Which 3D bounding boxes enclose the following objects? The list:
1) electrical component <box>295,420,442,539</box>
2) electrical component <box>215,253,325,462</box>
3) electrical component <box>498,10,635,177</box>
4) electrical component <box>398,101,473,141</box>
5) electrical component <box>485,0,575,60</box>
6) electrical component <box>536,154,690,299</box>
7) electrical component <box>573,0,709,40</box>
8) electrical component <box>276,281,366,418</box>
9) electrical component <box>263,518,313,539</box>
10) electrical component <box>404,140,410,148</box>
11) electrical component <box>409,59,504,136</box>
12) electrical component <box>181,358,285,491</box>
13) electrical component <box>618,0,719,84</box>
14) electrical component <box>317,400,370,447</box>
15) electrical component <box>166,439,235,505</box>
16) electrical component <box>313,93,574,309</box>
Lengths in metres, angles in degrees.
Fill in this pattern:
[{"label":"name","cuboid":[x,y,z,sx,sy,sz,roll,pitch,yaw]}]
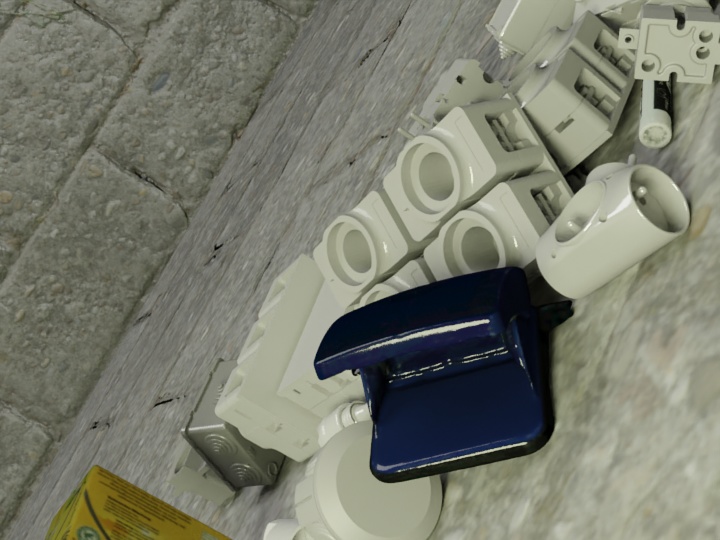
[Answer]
[{"label":"electrical component","cuboid":[0.004,0.134,0.641,0.051,0.080,0.080,-45,19,56]},{"label":"electrical component","cuboid":[-0.052,0.076,0.926,0.062,0.089,0.150,-39,23,51]},{"label":"electrical component","cuboid":[0.107,-0.090,0.769,0.186,0.060,0.105,-43,11,45]},{"label":"electrical component","cuboid":[0.069,-0.109,0.940,0.083,0.076,0.047,-48,17,34]},{"label":"electrical component","cuboid":[0.155,-0.222,0.935,0.096,0.061,0.061,-62,13,17]},{"label":"electrical component","cuboid":[0.141,-0.033,0.600,0.077,0.044,0.079,-42,21,47]},{"label":"electrical component","cuboid":[0.194,-0.201,0.737,0.121,0.079,0.063,-173,92,-75]},{"label":"electrical component","cuboid":[0.002,0.041,0.875,0.089,0.062,0.150,-39,23,52]},{"label":"electrical component","cuboid":[-0.044,0.194,0.744,0.043,0.043,0.081,-64,15,-21]},{"label":"electrical component","cuboid":[0.051,-0.098,1.062,0.061,0.035,0.035,-63,15,-10]},{"label":"electrical component","cuboid":[0.091,-0.147,0.999,0.089,0.050,0.055,-57,14,5]},{"label":"electrical component","cuboid":[-0.103,0.136,0.959,0.048,0.099,0.099,-12,38,31]},{"label":"electrical component","cuboid":[0.190,-0.140,0.647,0.055,0.066,0.048,-66,-21,-57]},{"label":"electrical component","cuboid":[-0.004,0.114,0.801,0.061,0.035,0.035,-43,20,38]},{"label":"electrical component","cuboid":[-0.137,0.167,1.075,0.079,0.063,0.121,-43,20,45]},{"label":"electrical component","cuboid":[0.051,-0.017,0.714,0.060,0.105,0.186,-17,-18,-41]}]
